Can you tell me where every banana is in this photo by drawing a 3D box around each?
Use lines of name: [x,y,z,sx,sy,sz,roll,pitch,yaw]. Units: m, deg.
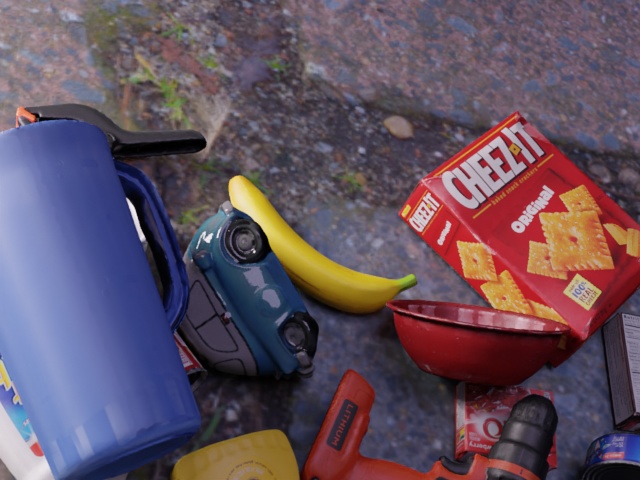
banana: [-0.010,0.014,0.974,0.198,0.037,0.069,31,45,1]

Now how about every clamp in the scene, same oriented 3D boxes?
clamp: [-0.194,-0.068,0.957,0.171,0.039,0.120,13,50,-8]

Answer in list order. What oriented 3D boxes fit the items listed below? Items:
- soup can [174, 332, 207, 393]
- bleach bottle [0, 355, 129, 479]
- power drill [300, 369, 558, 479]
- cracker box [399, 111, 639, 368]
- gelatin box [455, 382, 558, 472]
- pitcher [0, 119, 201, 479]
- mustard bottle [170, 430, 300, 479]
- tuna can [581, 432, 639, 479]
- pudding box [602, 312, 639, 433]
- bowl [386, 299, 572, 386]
soup can: [-0.147,0.086,0.857,0.068,0.069,0.102,-28,71,-32]
bleach bottle: [-0.216,0.115,0.819,0.102,0.068,0.251,-28,74,-35]
power drill: [0.091,0.178,0.871,0.187,0.057,0.184,24,61,5]
cracker box: [0.211,-0.007,1.046,0.214,0.072,0.164,46,55,12]
gelatin box: [0.165,0.165,0.945,0.089,0.030,0.073,13,56,-12]
pitcher: [-0.169,0.044,0.772,0.149,0.145,0.243,-24,76,-3]
mustard bottle: [-0.039,0.244,0.803,0.096,0.058,0.192,-11,64,-27]
tuna can: [0.273,0.204,0.926,0.086,0.086,0.033,26,52,-3]
pudding box: [0.323,0.130,1.021,0.090,0.039,0.113,10,54,-12]
bowl: [0.134,0.091,0.931,0.162,0.162,0.055,7,93,-16]
